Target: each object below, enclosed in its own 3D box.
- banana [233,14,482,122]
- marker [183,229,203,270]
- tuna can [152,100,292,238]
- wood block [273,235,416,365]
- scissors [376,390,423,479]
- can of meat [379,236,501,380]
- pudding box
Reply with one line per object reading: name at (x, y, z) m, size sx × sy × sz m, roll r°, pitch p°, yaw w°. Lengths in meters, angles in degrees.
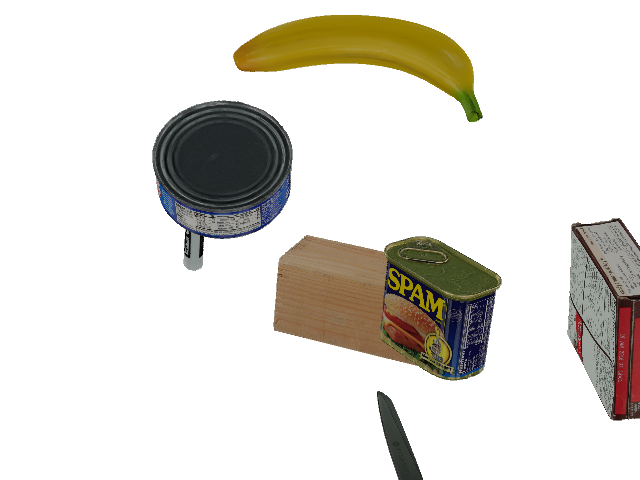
banana at (0.034, -0.144, 0.820) m, size 0.198 × 0.069 × 0.037 m, roll 13°, pitch -35°, yaw 11°
marker at (-0.117, -0.022, 1.001) m, size 0.020 × 0.121 × 0.020 m, roll 5°, pitch 40°, yaw -4°
tuna can at (-0.060, -0.044, 0.663) m, size 0.086 × 0.086 × 0.034 m, roll 0°, pitch -34°, yaw -2°
wood block at (0.061, 0.068, 1.177) m, size 0.206 × 0.091 × 0.090 m, roll 13°, pitch 23°, yaw 17°
scissors at (0.075, 0.154, 0.597) m, size 0.096 × 0.016 × 0.201 m, roll 7°, pitch 32°, yaw 2°
can of meat at (0.095, 0.056, 0.879) m, size 0.057 × 0.084 × 0.102 m, roll -16°, pitch 32°, yaw -34°
pudding box at (0.192, 0.049, 0.693) m, size 0.039 × 0.090 × 0.113 m, roll -5°, pitch 25°, yaw -2°
